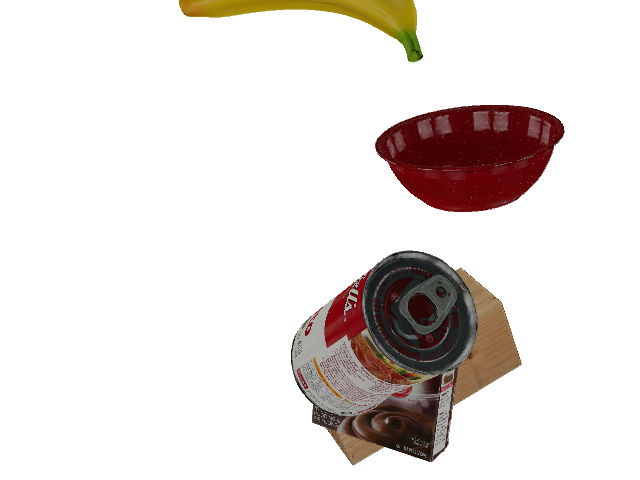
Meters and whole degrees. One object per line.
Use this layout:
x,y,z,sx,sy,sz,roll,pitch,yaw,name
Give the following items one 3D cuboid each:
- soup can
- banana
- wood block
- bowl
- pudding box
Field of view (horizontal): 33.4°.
0.033,0.055,0.595,0.068,0.068,0.102,0,-21,-26,soup can
-0.008,-0.184,0.810,0.198,0.069,0.037,13,-39,18,banana
0.091,0.129,1.105,0.206,0.091,0.090,-29,31,-9,wood block
0.131,-0.067,0.926,0.162,0.055,0.162,-8,24,3,bowl
0.051,0.114,0.851,0.114,0.090,0.039,13,18,27,pudding box
